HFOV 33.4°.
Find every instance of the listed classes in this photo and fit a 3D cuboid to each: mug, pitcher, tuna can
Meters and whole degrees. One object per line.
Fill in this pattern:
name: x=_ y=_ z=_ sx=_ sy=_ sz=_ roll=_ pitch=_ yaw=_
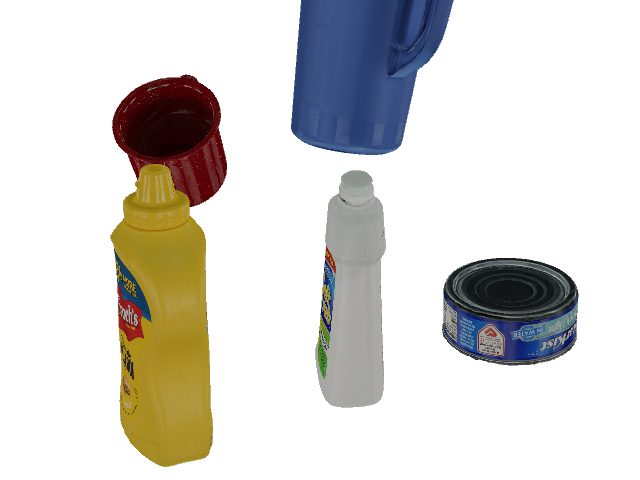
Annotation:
mug: x=-0.126 y=-0.092 z=0.941 sx=0.093 sy=0.117 sz=0.081 roll=4 pitch=-32 yaw=8
pitcher: x=0.047 y=-0.204 z=0.983 sx=0.145 sy=0.243 sz=0.149 roll=9 pitch=16 yaw=4
tuna can: x=0.121 y=0.043 z=0.681 sx=0.086 sy=0.034 sz=0.086 roll=-2 pitch=25 yaw=1

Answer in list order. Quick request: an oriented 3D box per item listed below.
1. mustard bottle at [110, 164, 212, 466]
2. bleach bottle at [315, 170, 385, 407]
mustard bottle: x=-0.103 y=0.043 z=0.690 sx=0.058 sy=0.192 sz=0.096 roll=-8 pitch=26 yaw=-21
bleach bottle: x=0.031 y=0.040 z=1.024 sx=0.068 sy=0.251 sz=0.102 roll=-3 pitch=37 yaw=-5
